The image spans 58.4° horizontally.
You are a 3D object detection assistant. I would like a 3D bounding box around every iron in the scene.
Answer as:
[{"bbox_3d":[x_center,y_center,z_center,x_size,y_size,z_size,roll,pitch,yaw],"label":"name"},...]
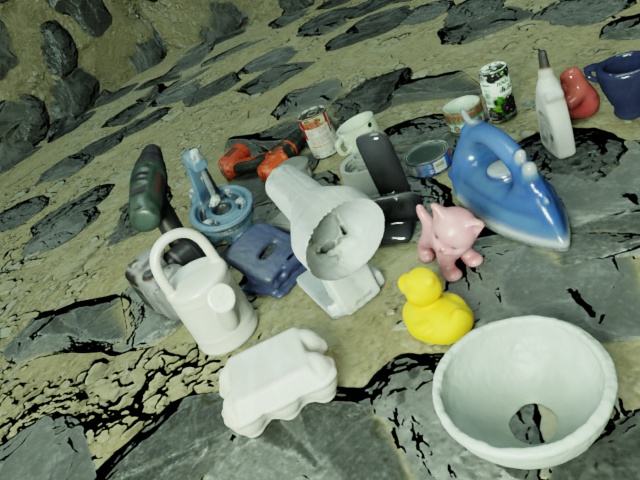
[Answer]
[{"bbox_3d":[0.270,-0.098,0.824,0.118,0.142,0.257,-26,30,-1],"label":"iron"}]

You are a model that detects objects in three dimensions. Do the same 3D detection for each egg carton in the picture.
[{"bbox_3d":[-0.053,0.174,0.710,0.150,0.069,0.107,-26,30,-2],"label":"egg carton"}]

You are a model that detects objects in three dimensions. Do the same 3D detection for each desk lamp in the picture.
[{"bbox_3d":[0.007,0.003,0.788,0.118,0.214,0.202,-34,31,-14],"label":"desk lamp"}]

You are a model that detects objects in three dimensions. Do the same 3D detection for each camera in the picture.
[{"bbox_3d":[-0.261,0.053,1.017,0.137,0.101,0.142,-42,34,-26],"label":"camera"}]

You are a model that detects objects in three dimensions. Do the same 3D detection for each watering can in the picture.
[{"bbox_3d":[-0.169,0.068,0.834,0.172,0.194,0.101,1,39,37],"label":"watering can"}]

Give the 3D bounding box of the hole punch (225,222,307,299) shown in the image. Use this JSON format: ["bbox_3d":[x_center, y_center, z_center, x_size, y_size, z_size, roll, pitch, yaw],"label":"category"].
[{"bbox_3d":[-0.081,0.029,0.933,0.100,0.091,0.109,4,41,40],"label":"hole punch"}]

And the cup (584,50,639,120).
[{"bbox_3d":[0.493,-0.248,0.940,0.092,0.095,0.117,-40,34,-24],"label":"cup"}]

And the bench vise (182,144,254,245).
[{"bbox_3d":[-0.214,-0.075,1.063,0.206,0.220,0.122,5,42,41],"label":"bench vise"}]

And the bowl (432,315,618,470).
[{"bbox_3d":[0.197,0.156,0.551,0.167,0.075,0.167,-18,31,12],"label":"bowl"}]

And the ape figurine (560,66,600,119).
[{"bbox_3d":[0.441,-0.257,0.994,0.075,0.092,0.078,3,40,38],"label":"ape figurine"}]

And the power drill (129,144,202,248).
[{"bbox_3d":[-0.299,-0.058,1.110,0.075,0.209,0.229,-21,31,7],"label":"power drill"}]

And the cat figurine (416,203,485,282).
[{"bbox_3d":[0.173,-0.012,0.784,0.067,0.118,0.127,-31,31,-10],"label":"cat figurine"}]

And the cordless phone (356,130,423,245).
[{"bbox_3d":[0.073,-0.085,0.903,0.147,0.185,0.094,-12,33,22],"label":"cordless phone"}]

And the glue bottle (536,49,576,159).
[{"bbox_3d":[0.367,-0.218,0.908,0.037,0.173,0.078,-21,31,8],"label":"glue bottle"}]

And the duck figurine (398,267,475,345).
[{"bbox_3d":[0.138,0.074,0.709,0.078,0.086,0.104,-38,33,-20],"label":"duck figurine"}]
